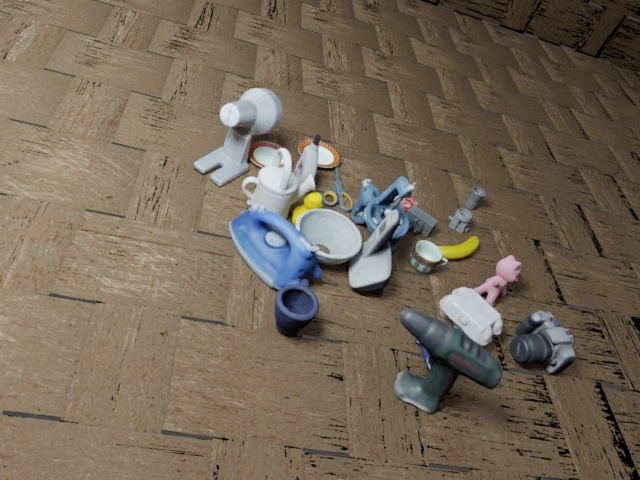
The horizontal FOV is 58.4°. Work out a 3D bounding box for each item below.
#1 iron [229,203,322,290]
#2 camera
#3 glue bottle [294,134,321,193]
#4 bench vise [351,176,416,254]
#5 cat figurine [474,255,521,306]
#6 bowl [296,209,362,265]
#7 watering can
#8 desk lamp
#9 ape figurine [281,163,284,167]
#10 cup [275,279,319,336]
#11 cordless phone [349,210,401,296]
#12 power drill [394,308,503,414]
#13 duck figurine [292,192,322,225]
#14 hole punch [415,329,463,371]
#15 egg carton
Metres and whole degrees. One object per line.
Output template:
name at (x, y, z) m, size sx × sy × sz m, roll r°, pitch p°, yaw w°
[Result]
iron at (-0.105, -0.004, 1.289) m, size 0.258 × 0.141 × 0.119 m, roll 40°, pitch 44°, yaw 17°
camera at (0.519, 0.237, 1.360) m, size 0.137 × 0.101 × 0.143 m, roll 1°, pitch 46°, yaw -24°
glue bottle at (-0.029, -0.209, 1.512) m, size 0.037 × 0.173 × 0.078 m, roll -1°, pitch 47°, yaw -25°
bench vise at (0.153, -0.092, 1.441) m, size 0.122 × 0.219 × 0.207 m, roll -19°, pitch 56°, yaw -37°
cat figurine at (0.469, 0.095, 1.471) m, size 0.067 × 0.117 × 0.128 m, roll 42°, pitch 44°, yaw 19°
bowl at (0.013, 0.005, 1.385) m, size 0.168 × 0.074 × 0.167 m, roll 13°, pitch 43°, yaw -12°
watering can at (-0.097, -0.137, 1.391) m, size 0.173 × 0.194 × 0.100 m, roll -17°, pitch 55°, yaw -36°
desk lamp at (-0.205, -0.274, 1.468) m, size 0.117 × 0.213 × 0.204 m, roll 34°, pitch 42°, yaw 12°
ape figurine at (-0.107, -0.160, 1.487) m, size 0.077 × 0.092 × 0.076 m, roll 28°, pitch 42°, yaw 5°
cup at (-0.054, 0.145, 1.194) m, size 0.091 × 0.095 × 0.118 m, roll 22°, pitch 41°, yaw -2°
cordless phone at (0.137, 0.027, 1.336) m, size 0.094 × 0.185 × 0.147 m, roll 13°, pitch 42°, yaw -11°
power drill at (0.229, 0.247, 1.133) m, size 0.229 × 0.208 × 0.076 m, roll 24°, pitch 41°, yaw 0°
duck figurine at (-0.024, -0.079, 1.446) m, size 0.077 × 0.086 × 0.105 m, roll 26°, pitch 41°, yaw 2°
hole punch at (0.281, 0.229, 1.265) m, size 0.109 × 0.091 × 0.101 m, roll 5°, pitch 45°, yaw -20°
egg carton at (0.359, 0.183, 1.366) m, size 0.107 × 0.069 × 0.150 m, roll -24°, pitch 60°, yaw -40°
